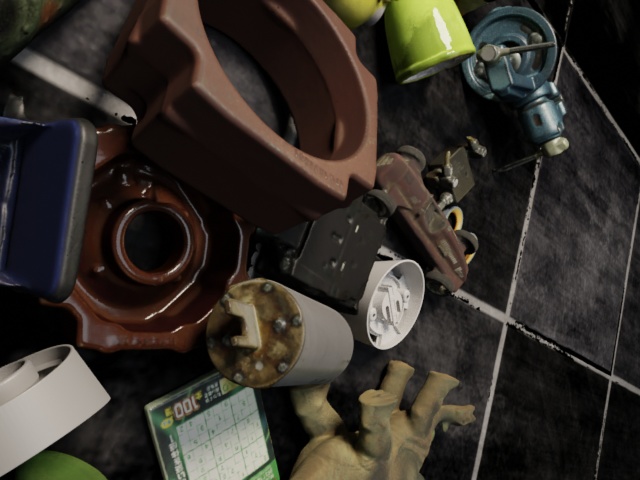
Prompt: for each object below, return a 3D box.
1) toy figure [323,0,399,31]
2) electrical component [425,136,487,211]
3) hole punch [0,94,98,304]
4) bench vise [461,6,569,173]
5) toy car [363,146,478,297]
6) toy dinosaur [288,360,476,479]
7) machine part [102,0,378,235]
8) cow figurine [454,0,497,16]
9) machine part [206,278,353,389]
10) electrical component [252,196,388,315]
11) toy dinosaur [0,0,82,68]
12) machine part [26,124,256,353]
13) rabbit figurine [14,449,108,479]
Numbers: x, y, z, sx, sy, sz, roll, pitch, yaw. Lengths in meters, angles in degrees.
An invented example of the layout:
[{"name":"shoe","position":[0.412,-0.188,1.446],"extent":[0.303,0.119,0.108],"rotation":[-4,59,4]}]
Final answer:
[{"name":"toy figure","position":[0.029,-0.296,0.529],"extent":[0.089,0.082,0.180],"rotation":[6,94,-27]},{"name":"electrical component","position":[0.176,-0.089,0.696],"extent":[0.102,0.045,0.078],"rotation":[-35,113,-36]},{"name":"hole punch","position":[-0.199,-0.024,0.301],"extent":[0.092,0.116,0.142],"rotation":[5,90,-50]},{"name":"bench vise","position":[0.253,-0.205,0.700],"extent":[0.240,0.129,0.223],"rotation":[-19,97,-59]},{"name":"toy car","position":[0.128,-0.018,0.639],"extent":[0.202,0.053,0.089],"rotation":[51,58,-22]},{"name":"toy dinosaur","position":[0.028,0.237,0.530],"extent":[0.471,0.105,0.198],"rotation":[1,91,-44]},{"name":"machine part","position":[-0.048,-0.121,0.417],"extent":[0.201,0.087,0.201],"rotation":[34,46,-36]},{"name":"cow figurine","position":[0.169,-0.349,0.625],"extent":[0.194,0.127,0.085],"rotation":[21,75,-44]},{"name":"machine part","position":[-0.024,0.083,0.448],"extent":[0.243,0.079,0.079],"rotation":[45,58,-69]},{"name":"electrical component","position":[-0.001,-0.002,0.528],"extent":[0.134,0.058,0.115],"rotation":[33,68,-39]},{"name":"toy dinosaur","position":[-0.237,-0.147,0.270],"extent":[0.404,0.131,0.192],"rotation":[-3,106,-47]},{"name":"machine part","position":[-0.132,0.001,0.408],"extent":[0.179,0.056,0.179],"rotation":[-1,92,-42]},{"name":"rabbit figurine","position":[-0.161,0.206,0.323],"extent":[0.170,0.159,0.121],"rotation":[-13,103,-23]}]
